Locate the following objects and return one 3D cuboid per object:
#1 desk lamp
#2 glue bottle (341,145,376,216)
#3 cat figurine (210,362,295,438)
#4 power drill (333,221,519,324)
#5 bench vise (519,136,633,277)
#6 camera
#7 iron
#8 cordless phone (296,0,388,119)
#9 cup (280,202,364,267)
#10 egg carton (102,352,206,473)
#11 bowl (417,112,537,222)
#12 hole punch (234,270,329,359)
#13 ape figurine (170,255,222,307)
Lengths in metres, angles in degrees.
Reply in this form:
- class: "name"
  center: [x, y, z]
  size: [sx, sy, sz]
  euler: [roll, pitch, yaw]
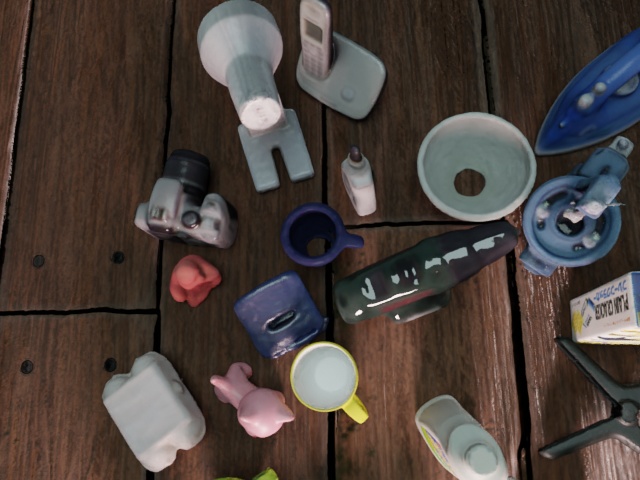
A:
- class: "desk lamp"
  center: [-0.088, -0.205, 0.833]
  size: [0.118, 0.214, 0.203]
  euler: [-19, 74, 1]
- class: "glue bottle"
  center: [0.054, -0.093, 0.811]
  size: [0.037, 0.173, 0.078]
  euler: [-21, 74, 1]
- class: "cat figurine"
  center: [-0.095, 0.220, 0.775]
  size: [0.127, 0.118, 0.067]
  euler: [33, 81, 13]
- class: "power drill"
  center: [0.132, 0.050, 0.748]
  size: [0.229, 0.208, 0.075]
  euler: [-22, 74, 0]
- class: "bench vise"
  center: [0.342, -0.063, 0.750]
  size: [0.121, 0.220, 0.207]
  euler: [17, 78, 10]
- class: "camera"
  center: [-0.198, -0.066, 0.868]
  size: [0.143, 0.101, 0.137]
  euler: [9, 77, 8]
- class: "iron"
  center: [0.425, -0.225, 0.823]
  size: [0.258, 0.141, 0.118]
  euler: [-38, 75, -4]
- class: "cordless phone"
  center: [0.029, -0.275, 0.854]
  size: [0.147, 0.185, 0.094]
  euler: [31, 81, 13]
- class: "cup"
  center: [0.008, 0.003, 0.832]
  size: [0.117, 0.095, 0.092]
  euler: [8, 77, 8]
- class: "egg carton"
  center: [-0.233, 0.240, 0.809]
  size: [0.107, 0.069, 0.150]
  euler: [-38, 75, -4]
- class: "bowl"
  center: [0.225, -0.098, 0.846]
  size: [0.167, 0.075, 0.167]
  euler: [-1, 76, 6]
- class: "hole punch"
  center: [-0.053, 0.107, 0.813]
  size: [0.108, 0.091, 0.101]
  euler: [-30, 75, -2]
- class: "ape figurine"
  center: [-0.188, 0.054, 0.840]
  size: [0.077, 0.092, 0.076]
  euler: [-9, 75, 4]
